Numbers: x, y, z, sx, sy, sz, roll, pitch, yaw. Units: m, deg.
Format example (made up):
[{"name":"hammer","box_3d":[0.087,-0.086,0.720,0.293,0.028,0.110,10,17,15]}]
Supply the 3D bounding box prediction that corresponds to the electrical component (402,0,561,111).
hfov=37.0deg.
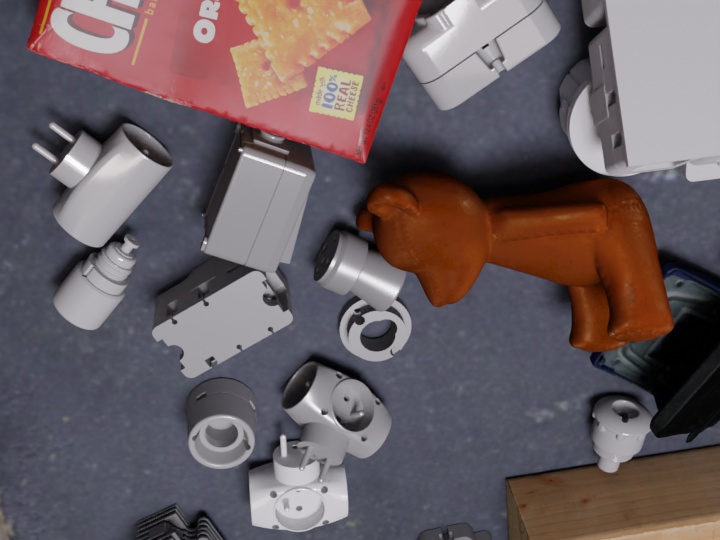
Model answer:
[{"name":"electrical component","box_3d":[0.073,-0.158,0.701,0.095,0.053,0.059,-34,116,10]}]

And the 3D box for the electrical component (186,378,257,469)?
[{"name":"electrical component","box_3d":[-0.106,0.119,0.825,0.055,0.047,0.055,-3,117,-6]}]

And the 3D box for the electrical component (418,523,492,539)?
[{"name":"electrical component","box_3d":[0.080,0.257,0.914,0.078,0.057,0.058,-12,118,-1]}]

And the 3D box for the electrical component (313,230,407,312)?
[{"name":"electrical component","box_3d":[0.000,0.000,0.778,0.055,0.045,0.045,24,112,-18]}]

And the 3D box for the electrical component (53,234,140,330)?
[{"name":"electrical component","box_3d":[-0.183,0.007,0.761,0.040,0.040,0.078,35,108,-22]}]

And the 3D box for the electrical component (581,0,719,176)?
[{"name":"electrical component","box_3d":[0.198,-0.159,0.674,0.105,0.060,0.186,-7,88,-3]}]

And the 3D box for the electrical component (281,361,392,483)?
[{"name":"electrical component","box_3d":[-0.024,0.123,0.824,0.077,0.079,0.044,36,147,-22]}]

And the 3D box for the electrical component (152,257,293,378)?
[{"name":"electrical component","box_3d":[-0.099,0.026,0.773,0.089,0.055,0.050,-29,117,8]}]

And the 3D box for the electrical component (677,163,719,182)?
[{"name":"electrical component","box_3d":[0.245,-0.112,0.746,0.050,0.055,0.089,-7,118,-4]}]

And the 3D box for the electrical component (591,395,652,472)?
[{"name":"electrical component","box_3d":[0.209,0.137,0.877,0.048,0.048,0.062,2,123,-8]}]

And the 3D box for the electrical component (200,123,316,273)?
[{"name":"electrical component","box_3d":[-0.064,-0.055,0.732,0.061,0.061,0.096,18,114,-16]}]

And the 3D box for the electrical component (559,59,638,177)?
[{"name":"electrical component","box_3d":[0.178,-0.109,0.741,0.080,0.051,0.080,-3,117,-6]}]

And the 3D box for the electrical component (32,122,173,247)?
[{"name":"electrical component","box_3d":[-0.181,-0.067,0.721,0.079,0.044,0.077,38,107,-22]}]

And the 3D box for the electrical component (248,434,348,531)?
[{"name":"electrical component","box_3d":[-0.050,0.163,0.857,0.077,0.044,0.079,-4,116,-6]}]
